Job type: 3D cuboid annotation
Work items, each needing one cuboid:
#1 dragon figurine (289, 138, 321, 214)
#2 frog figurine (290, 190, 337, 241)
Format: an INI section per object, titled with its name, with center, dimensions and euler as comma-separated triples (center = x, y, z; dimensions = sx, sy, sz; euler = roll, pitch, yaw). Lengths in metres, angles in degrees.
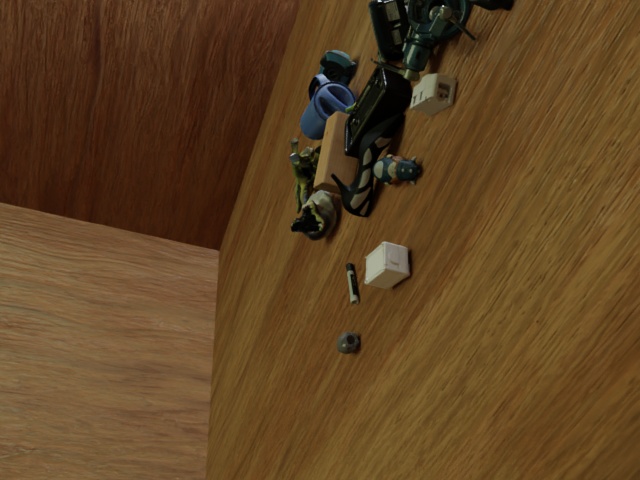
[dragon figurine]
center = -0.051, -0.188, 1.757
dimensions = 0.237, 0.122, 0.420
euler = 98, 176, -53
[frog figurine]
center = 0.005, -0.075, 1.486
dimensions = 0.162, 0.123, 0.135
euler = -36, -36, -57
